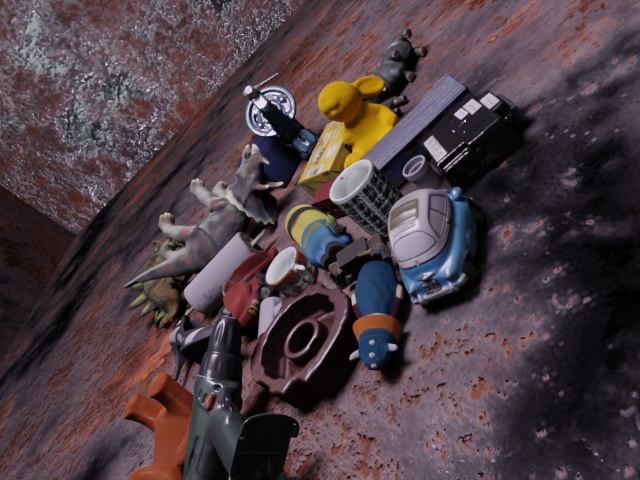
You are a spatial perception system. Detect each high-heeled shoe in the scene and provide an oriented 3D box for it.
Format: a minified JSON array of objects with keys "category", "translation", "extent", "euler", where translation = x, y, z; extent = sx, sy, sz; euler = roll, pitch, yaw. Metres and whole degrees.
[{"category":"high-heeled shoe","translation":[-0.209,0.161,0.966],"extent":[0.249,0.086,0.145],"euler":[-39,33,41]}]

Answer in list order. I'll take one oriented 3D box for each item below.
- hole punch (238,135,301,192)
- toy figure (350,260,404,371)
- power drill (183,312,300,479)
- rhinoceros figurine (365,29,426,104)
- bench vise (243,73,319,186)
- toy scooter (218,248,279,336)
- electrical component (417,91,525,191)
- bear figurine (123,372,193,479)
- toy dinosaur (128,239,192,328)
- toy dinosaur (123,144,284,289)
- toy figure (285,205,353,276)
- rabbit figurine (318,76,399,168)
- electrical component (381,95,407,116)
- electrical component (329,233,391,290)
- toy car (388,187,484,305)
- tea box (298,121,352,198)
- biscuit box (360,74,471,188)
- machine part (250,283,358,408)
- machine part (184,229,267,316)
[{"category":"hole punch","translation":[-0.118,-0.183,1.265],"extent":[0.092,0.115,0.142],"euler":[-6,49,44]},{"category":"toy figure","translation":[0.073,0.095,0.662],"extent":[0.064,0.057,0.154],"euler":[-37,33,38]},{"category":"power drill","translation":[-0.110,0.220,0.678],"extent":[0.207,0.086,0.232],"euler":[8,85,54]},{"category":"rhinoceros figurine","translation":[0.143,-0.354,1.124],"extent":[0.112,0.073,0.190],"euler":[-2,53,55]},{"category":"bench vise","translation":[-0.088,-0.257,1.161],"extent":[0.129,0.240,0.224],"euler":[-38,70,8]},{"category":"toy scooter","translation":[-0.119,0.081,0.958],"extent":[0.135,0.075,0.184],"euler":[-45,22,9]},{"category":"electrical component","translation":[0.216,-0.145,0.756],"extent":[0.134,0.058,0.115],"euler":[-40,30,18]},{"category":"bear figurine","translation":[-0.236,0.315,0.775],"extent":[0.120,0.132,0.196],"euler":[-39,22,33]},{"category":"toy dinosaur","translation":[-0.385,0.085,1.324],"extent":[0.198,0.105,0.472],"euler":[-44,28,12]},{"category":"toy dinosaur","translation":[-0.230,-0.012,1.143],"extent":[0.192,0.131,0.404],"euler":[33,86,29]},{"category":"toy figure","translation":[0.000,-0.006,0.868],"extent":[0.082,0.089,0.180],"euler":[-40,24,2]},{"category":"rabbit figurine","translation":[0.073,-0.219,0.945],"extent":[0.122,0.173,0.162],"euler":[-25,39,46]},{"category":"electrical component","translation":[0.130,-0.254,1.069],"extent":[0.094,0.021,0.063],"euler":[-13,44,52]},{"category":"electrical component","translation":[0.056,0.034,0.746],"extent":[0.102,0.078,0.045],"euler":[-31,45,23]},{"category":"toy car","translation":[0.129,-0.006,0.658],"extent":[0.109,0.103,0.162],"euler":[-28,32,38]},{"category":"tea box","translation":[0.036,-0.163,1.042],"extent":[0.098,0.068,0.169],"euler":[-14,42,49]},{"category":"biscuit box","translation":[0.156,-0.165,0.860],"extent":[0.202,0.059,0.063],"euler":[-42,40,13]},{"category":"machine part","translation":[-0.015,0.142,0.737],"extent":[0.179,0.056,0.179],"euler":[-36,30,24]},{"category":"machine part","translation":[-0.192,0.068,1.081],"extent":[0.243,0.079,0.079],"euler":[-45,27,8]}]
